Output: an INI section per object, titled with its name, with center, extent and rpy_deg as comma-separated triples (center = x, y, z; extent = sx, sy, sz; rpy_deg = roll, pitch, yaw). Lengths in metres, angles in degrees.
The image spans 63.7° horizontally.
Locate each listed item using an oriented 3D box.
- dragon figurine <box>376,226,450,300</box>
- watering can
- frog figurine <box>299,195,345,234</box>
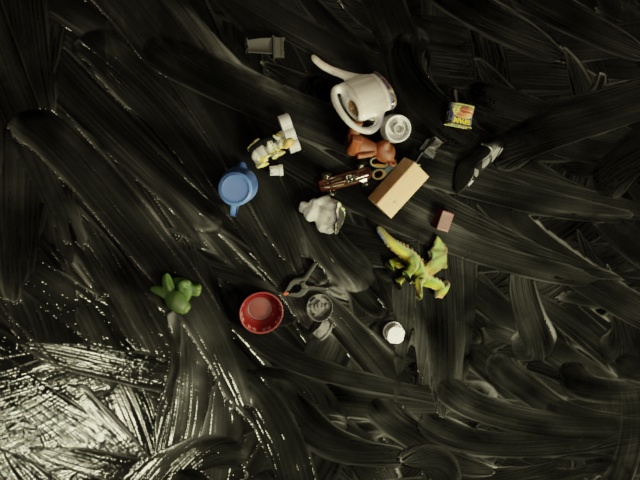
[dragon figurine]
center = 0.388, 0.072, 1.995
extent = 0.245, 0.122, 0.405
rpy_deg = -33, 107, -22
[watering can]
center = 0.128, -0.532, 1.803
extent = 0.226, 0.102, 0.350
rpy_deg = -25, 80, -22
[frog figurine]
center = 0.006, -0.095, 1.881
extent = 0.160, 0.125, 0.135
rpy_deg = 10, 117, 24
